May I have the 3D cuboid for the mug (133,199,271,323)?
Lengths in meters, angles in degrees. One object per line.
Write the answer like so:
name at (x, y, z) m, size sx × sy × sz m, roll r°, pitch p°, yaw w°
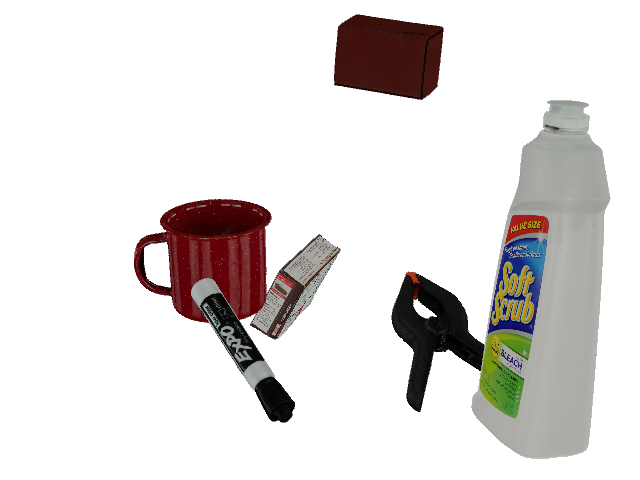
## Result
mug at (-0.099, 0.019, 0.904) m, size 0.117 × 0.081 × 0.093 m, roll -4°, pitch 22°, yaw -9°

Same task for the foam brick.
foam brick at (0.056, -0.151, 0.876) m, size 0.078 × 0.051 × 0.053 m, roll 13°, pitch 25°, yaw 18°

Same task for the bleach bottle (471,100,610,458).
bleach bottle at (0.162, 0.024, 0.772) m, size 0.068 × 0.251 × 0.103 m, roll -3°, pitch 16°, yaw -16°

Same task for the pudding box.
pudding box at (-0.028, 0.054, 1.246) m, size 0.039 × 0.090 × 0.113 m, roll 32°, pitch 31°, yaw 7°

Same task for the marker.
marker at (-0.051, 0.071, 0.693) m, size 0.020 × 0.020 × 0.121 m, roll 0°, pitch 39°, yaw -40°

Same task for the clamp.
clamp at (0.132, 0.100, 1.094) m, size 0.120 × 0.171 × 0.039 m, roll 1°, pitch -44°, yaw -14°
